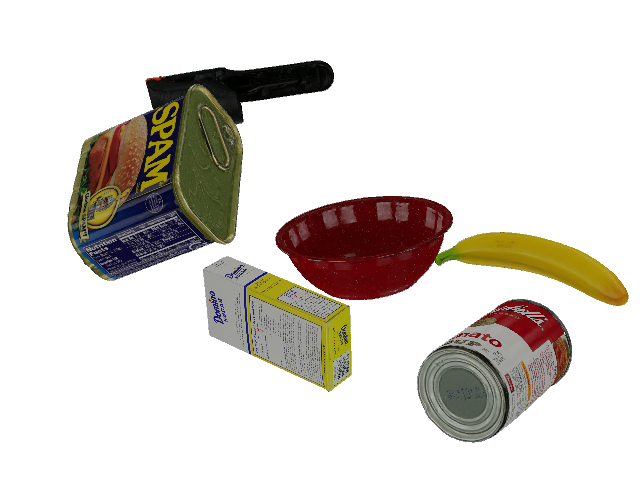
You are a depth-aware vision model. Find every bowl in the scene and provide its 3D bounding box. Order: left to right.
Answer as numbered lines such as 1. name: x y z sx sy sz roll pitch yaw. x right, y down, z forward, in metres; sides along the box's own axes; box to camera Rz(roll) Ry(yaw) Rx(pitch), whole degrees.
1. bowl: 0.043 0.011 0.970 0.162 0.055 0.162 -8 20 3

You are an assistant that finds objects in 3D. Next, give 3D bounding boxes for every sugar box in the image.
1. sugar box: -0.047 0.087 1.153 0.176 0.093 0.048 23 38 35

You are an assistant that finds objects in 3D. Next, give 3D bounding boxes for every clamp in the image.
1. clamp: -0.075 -0.125 0.881 0.120 0.039 0.172 -17 21 -37

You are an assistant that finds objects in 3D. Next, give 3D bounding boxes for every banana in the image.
1. banana: 0.219 0.025 1.081 0.198 0.037 0.069 11 47 27

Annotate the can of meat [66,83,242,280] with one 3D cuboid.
1. can of meat: -0.098 -0.033 0.633 0.084 0.102 0.057 -20 -46 23

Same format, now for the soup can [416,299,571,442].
1. soup can: 0.118 0.087 0.723 0.069 0.068 0.102 0 15 37
